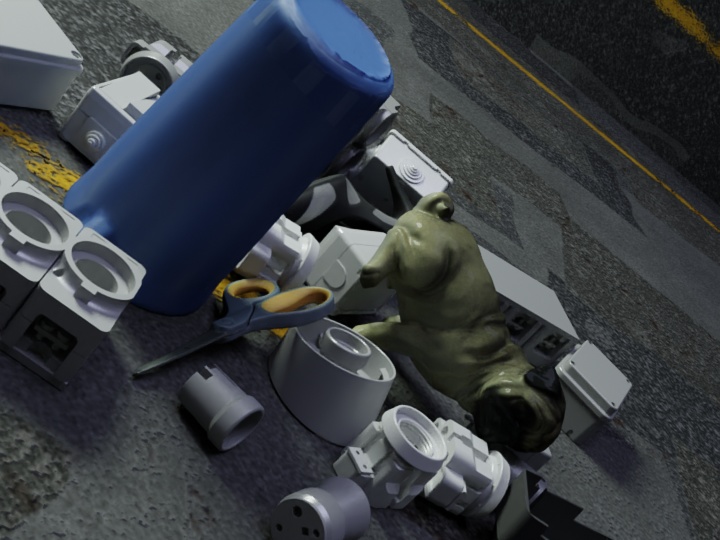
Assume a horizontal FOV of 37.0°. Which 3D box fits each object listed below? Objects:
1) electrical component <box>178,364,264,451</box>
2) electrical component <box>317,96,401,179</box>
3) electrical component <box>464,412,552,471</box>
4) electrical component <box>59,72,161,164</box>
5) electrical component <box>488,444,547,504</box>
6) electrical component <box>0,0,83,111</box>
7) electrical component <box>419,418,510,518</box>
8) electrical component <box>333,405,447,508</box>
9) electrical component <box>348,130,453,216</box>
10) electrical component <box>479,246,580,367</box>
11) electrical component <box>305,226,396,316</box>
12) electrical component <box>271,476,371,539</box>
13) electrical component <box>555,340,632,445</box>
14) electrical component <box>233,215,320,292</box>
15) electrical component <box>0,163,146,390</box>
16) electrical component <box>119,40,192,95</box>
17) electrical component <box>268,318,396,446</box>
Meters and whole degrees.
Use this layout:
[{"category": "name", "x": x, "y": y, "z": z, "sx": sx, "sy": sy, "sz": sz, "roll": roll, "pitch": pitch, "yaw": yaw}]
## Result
[{"category": "electrical component", "x": -0.093, "y": 0.090, "z": 0.715, "sx": 0.046, "sy": 0.040, "sz": 0.040, "roll": 44, "pitch": 22, "yaw": 18}, {"category": "electrical component", "x": -0.032, "y": -0.146, "z": 1.144, "sx": 0.060, "sy": 0.105, "sz": 0.186, "roll": 45, "pitch": 23, "yaw": 7}, {"category": "electrical component", "x": 0.119, "y": 0.138, "z": 0.960, "sx": 0.076, "sy": 0.047, "sz": 0.083, "roll": 30, "pitch": 26, "yaw": -27}, {"category": "electrical component", "x": -0.197, "y": -0.120, "z": 0.890, "sx": 0.062, "sy": 0.061, "sz": 0.096, "roll": 42, "pitch": 23, "yaw": -1}, {"category": "electrical component", "x": 0.135, "y": 0.187, "z": 0.905, "sx": 0.081, "sy": 0.043, "sz": 0.043, "roll": 40, "pitch": 23, "yaw": -6}, {"category": "electrical component", "x": -0.295, "y": -0.185, "z": 0.853, "sx": 0.108, "sy": 0.056, "sz": 0.109, "roll": 50, "pitch": 24, "yaw": 19}, {"category": "electrical component", "x": 0.080, "y": 0.160, "z": 0.847, "sx": 0.057, "sy": 0.058, "sz": 0.078, "roll": 32, "pitch": 25, "yaw": -16}, {"category": "electrical component", "x": 0.027, "y": 0.138, "z": 0.799, "sx": 0.078, "sy": 0.057, "sz": 0.058, "roll": 16, "pitch": 34, "yaw": -47}, {"category": "electrical component", "x": 0.038, "y": -0.089, "z": 1.169, "sx": 0.100, "sy": 0.100, "sz": 0.048, "roll": 40, "pitch": 51, "yaw": -5}, {"category": "electrical component", "x": 0.154, "y": 0.040, "z": 1.172, "sx": 0.150, "sy": 0.061, "sz": 0.089, "roll": 29, "pitch": 26, "yaw": -29}, {"category": "electrical component", "x": 0.000, "y": 0.000, "z": 0.993, "sx": 0.061, "sy": 0.061, "sz": 0.096, "roll": 53, "pitch": 25, "yaw": 23}, {"category": "electrical component", "x": -0.025, "y": 0.160, "z": 0.691, "sx": 0.045, "sy": 0.045, "sz": 0.055, "roll": 50, "pitch": 24, "yaw": 18}, {"category": "electrical component", "x": 0.241, "y": 0.129, "z": 1.159, "sx": 0.078, "sy": 0.057, "sz": 0.113, "roll": 46, "pitch": 23, "yaw": 10}, {"category": "electrical component", "x": -0.072, "y": -0.015, "z": 0.911, "sx": 0.057, "sy": 0.058, "sz": 0.078, "roll": 31, "pitch": 25, "yaw": -19}, {"category": "electrical component", "x": -0.216, "y": -0.010, "z": 0.664, "sx": 0.150, "sy": 0.061, "sz": 0.089, "roll": 37, "pitch": 23, "yaw": -12}, {"category": "electrical component", "x": -0.192, "y": -0.179, "z": 1.007, "sx": 0.078, "sy": 0.058, "sz": 0.057, "roll": 39, "pitch": 20, "yaw": -7}, {"category": "electrical component", "x": -0.022, "y": 0.082, "z": 0.841, "sx": 0.099, "sy": 0.064, "sz": 0.099, "roll": 27, "pitch": 16, "yaw": -8}]
